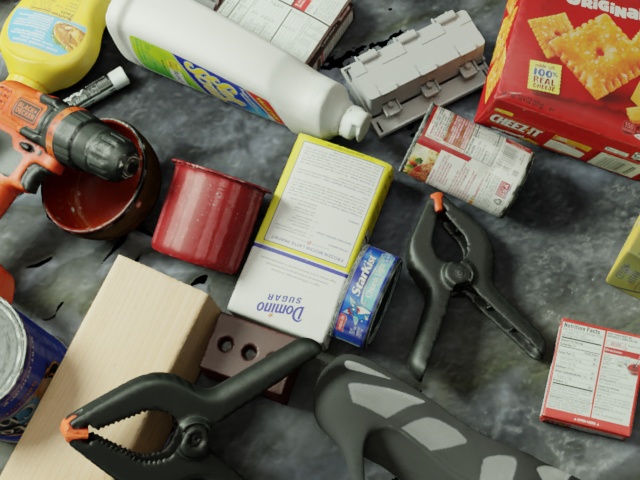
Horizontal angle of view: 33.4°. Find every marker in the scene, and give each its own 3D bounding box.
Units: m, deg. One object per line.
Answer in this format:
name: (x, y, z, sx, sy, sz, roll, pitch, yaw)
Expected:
marker: (-0.240, -0.130, 1.032, 0.121, 0.020, 0.020, -31, 72, -5)

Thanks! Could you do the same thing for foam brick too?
foam brick: (-0.057, 0.102, 0.921, 0.078, 0.051, 0.053, 17, 73, 11)

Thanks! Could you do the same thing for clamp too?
clamp: (0.111, 0.043, 0.929, 0.120, 0.039, 0.171, -15, 65, -18)
clamp: (-0.097, 0.164, 0.844, 0.209, 0.036, 0.164, -1, 93, -21)

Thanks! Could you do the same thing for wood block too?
wood block: (-0.169, 0.130, 0.902, 0.091, 0.090, 0.206, 22, 76, 12)

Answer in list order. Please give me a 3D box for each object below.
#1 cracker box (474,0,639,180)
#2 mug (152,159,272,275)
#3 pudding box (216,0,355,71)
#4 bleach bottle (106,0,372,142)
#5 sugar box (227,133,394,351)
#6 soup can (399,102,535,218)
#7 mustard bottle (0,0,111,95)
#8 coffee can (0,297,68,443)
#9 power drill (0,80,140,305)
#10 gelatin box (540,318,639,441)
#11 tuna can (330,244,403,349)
cracker box: (0.247, -0.182, 0.959, 0.164, 0.072, 0.213, 19, 74, -5)
mug: (-0.106, -0.021, 0.950, 0.117, 0.093, 0.081, 18, 89, 48)
pudding box: (-0.036, -0.214, 1.031, 0.113, 0.039, 0.090, 30, 77, 16)
bleach bottle: (-0.069, -0.158, 0.980, 0.251, 0.102, 0.068, 26, 76, 14)
sugar box: (-0.006, 0.001, 0.954, 0.093, 0.048, 0.176, 20, 78, 11)
soup can: (0.130, -0.070, 0.945, 0.102, 0.068, 0.068, 26, 75, 3)
mustard bottle: (-0.255, -0.205, 1.037, 0.096, 0.058, 0.191, 19, 74, 12)
coffee can: (-0.271, 0.109, 0.891, 0.103, 0.140, 0.103, -2, 71, 4)
power drill: (-0.258, -0.037, 0.929, 0.185, 0.057, 0.187, 27, 83, 34)
gelatin box: (0.231, 0.117, 0.901, 0.073, 0.030, 0.089, 12, 73, 10)
tuna can: (0.040, 0.049, 0.912, 0.034, 0.086, 0.086, 22, 75, 10)
